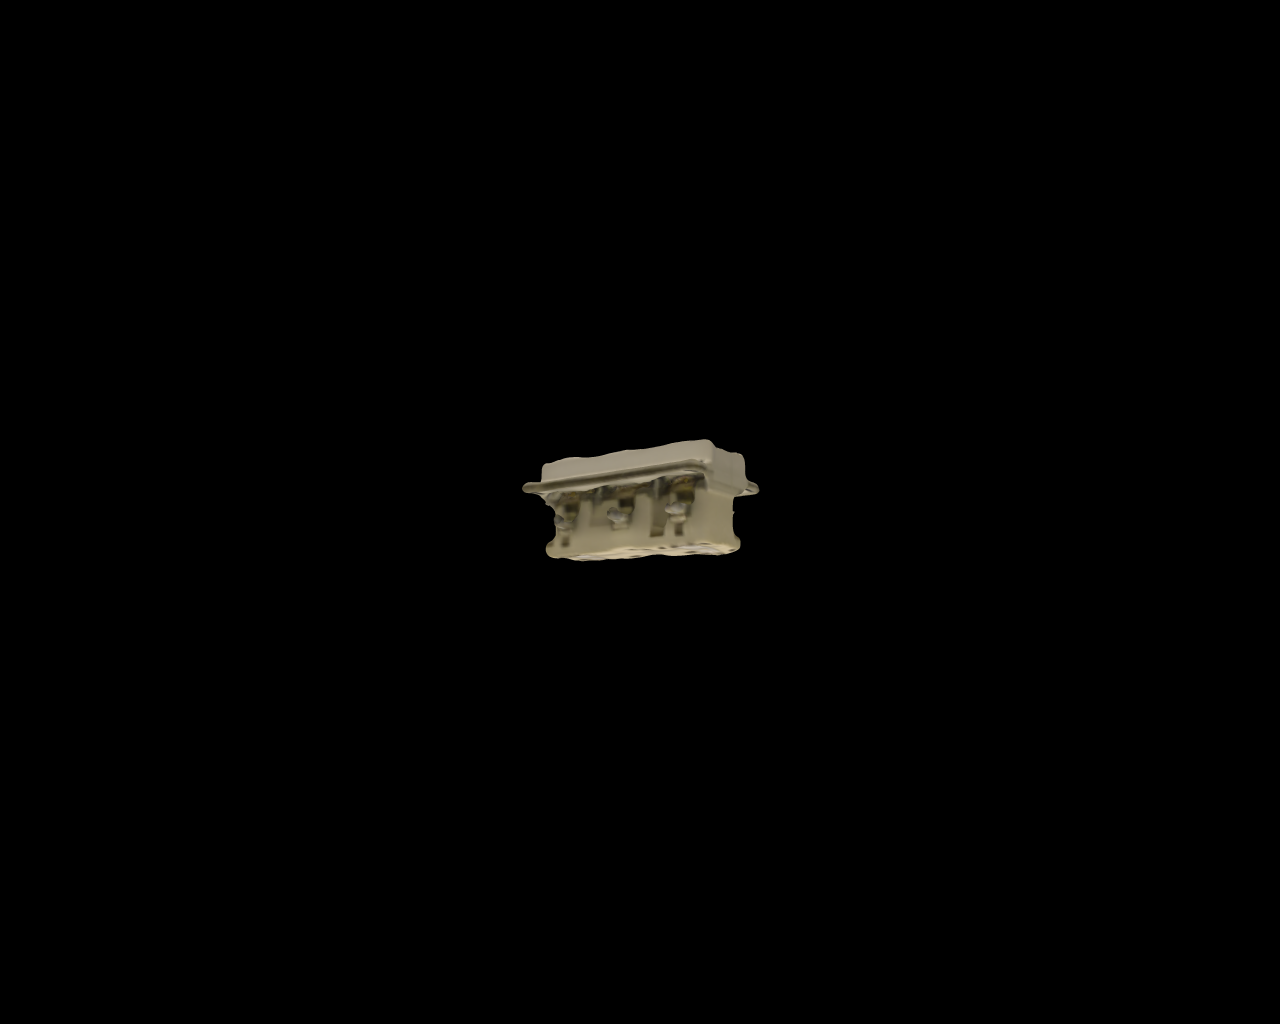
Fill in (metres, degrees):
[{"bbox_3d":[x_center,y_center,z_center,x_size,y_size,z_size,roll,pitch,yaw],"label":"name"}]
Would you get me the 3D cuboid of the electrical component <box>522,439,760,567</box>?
[{"bbox_3d":[0.001,-0.003,0.650,0.121,0.063,0.079,-5,-10,32],"label":"electrical component"}]
